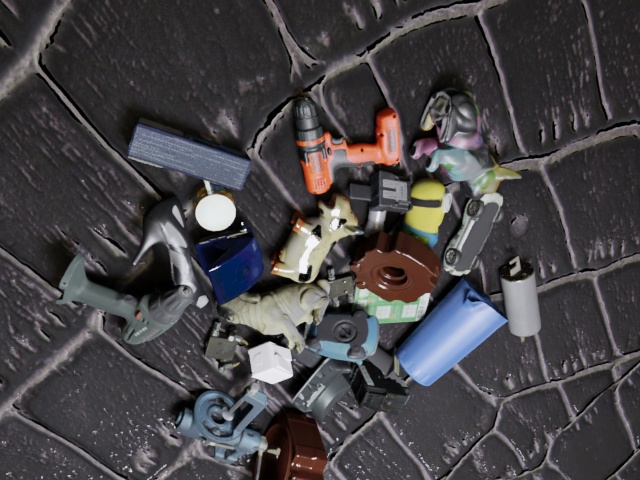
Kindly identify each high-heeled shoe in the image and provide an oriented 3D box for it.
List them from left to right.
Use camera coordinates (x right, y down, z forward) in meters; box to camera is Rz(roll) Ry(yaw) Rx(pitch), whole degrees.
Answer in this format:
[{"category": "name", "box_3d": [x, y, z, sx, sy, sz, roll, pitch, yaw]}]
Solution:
[{"category": "high-heeled shoe", "box_3d": [-0.254, 0.034, 1.015, 0.145, 0.086, 0.248, -61, 142, -20]}]

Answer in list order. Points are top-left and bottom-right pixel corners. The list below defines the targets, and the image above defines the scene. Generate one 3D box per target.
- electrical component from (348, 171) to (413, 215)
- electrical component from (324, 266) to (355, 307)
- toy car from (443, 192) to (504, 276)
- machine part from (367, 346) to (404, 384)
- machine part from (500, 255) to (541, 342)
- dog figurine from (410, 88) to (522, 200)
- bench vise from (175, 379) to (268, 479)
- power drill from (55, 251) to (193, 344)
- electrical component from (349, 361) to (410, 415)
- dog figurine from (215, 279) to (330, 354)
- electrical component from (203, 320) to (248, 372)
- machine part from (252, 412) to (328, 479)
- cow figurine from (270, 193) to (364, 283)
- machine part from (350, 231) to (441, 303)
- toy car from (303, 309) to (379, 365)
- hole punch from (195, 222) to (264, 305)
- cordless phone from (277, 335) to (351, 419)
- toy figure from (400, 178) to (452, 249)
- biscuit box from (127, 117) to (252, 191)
[{"category": "electrical component", "box_3d": [0.119, -0.094, 1.039, 0.119, 0.048, 0.075, 10, 75, -19]}, {"category": "electrical component", "box_3d": [0.043, 0.096, 1.137, 0.063, 0.021, 0.093, -15, 113, -9]}, {"category": "toy car", "box_3d": [0.327, -0.014, 1.150, 0.073, 0.056, 0.201, 9, 113, -27]}, {"category": "machine part", "box_3d": [0.138, 0.264, 1.222, 0.138, 0.084, 0.039, 38, 125, -19]}, {"category": "machine part", "box_3d": [0.467, 0.138, 1.249, 0.079, 0.079, 0.242, -22, 118, -5]}, {"category": "dog figurine", "box_3d": [0.295, -0.177, 1.037, 0.219, 0.109, 0.191, 11, 109, -25]}, {"category": "bench vise", "box_3d": [-0.180, 0.386, 1.149, 0.223, 0.129, 0.240, 34, 118, -12]}, {"category": "power drill", "box_3d": [-0.350, 0.099, 0.956, 0.207, 0.086, 0.232, 23, 141, -19]}, {"category": "electrical component", "box_3d": [0.137, 0.336, 1.227, 0.134, 0.115, 0.058, 16, 111, -20]}, {"category": "dog figurine", "box_3d": [-0.093, 0.116, 1.075, 0.190, 0.121, 0.172, 34, 68, -10]}, {"category": "electrical component", "box_3d": [-0.198, 0.222, 1.115, 0.078, 0.045, 0.102, 18, 109, -25]}, {"category": "machine part", "box_3d": [-0.074, 0.506, 1.197, 0.087, 0.201, 0.201, 23, 107, -22]}, {"category": "cow figurine", "box_3d": [-0.002, -0.003, 1.043, 0.127, 0.086, 0.194, 26, 103, -19]}, {"category": "machine part", "box_3d": [0.149, 0.058, 1.078, 0.179, 0.056, 0.179, 12, 140, 10]}, {"category": "toy car", "box_3d": [0.047, 0.214, 1.148, 0.162, 0.109, 0.102, 0, 143, 10]}, {"category": "hole punch", "box_3d": [-0.162, 0.047, 1.002, 0.116, 0.092, 0.142, -17, 135, -9]}, {"category": "cordless phone", "box_3d": [-0.036, 0.296, 1.191, 0.184, 0.089, 0.146, 35, 102, -16]}, {"category": "toy figure", "box_3d": [0.204, -0.037, 1.089, 0.089, 0.082, 0.180, 11, 113, -23]}, {"category": "biscuit box", "box_3d": [-0.221, -0.145, 0.925, 0.202, 0.059, 0.062, 17, 108, -22]}]
